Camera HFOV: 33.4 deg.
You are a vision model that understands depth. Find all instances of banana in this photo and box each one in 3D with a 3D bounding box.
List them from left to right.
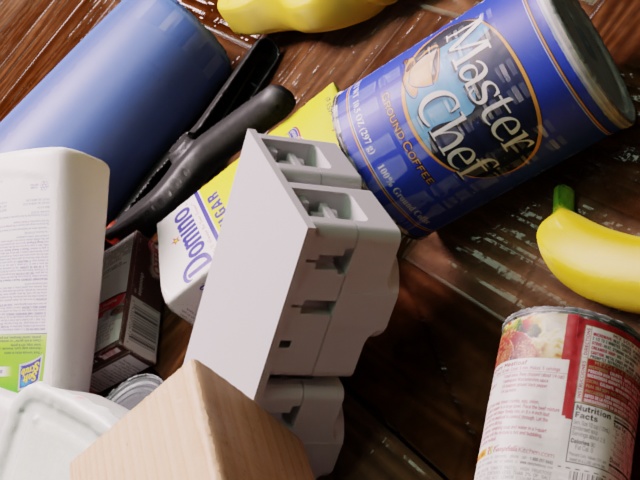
[{"bbox_3d":[0.172,0.007,0.510,0.198,0.037,0.069,13,70,51],"label":"banana"}]

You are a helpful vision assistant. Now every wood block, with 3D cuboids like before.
[{"bbox_3d":[-0.043,0.161,0.462,0.091,0.090,0.206,-40,32,10],"label":"wood block"}]

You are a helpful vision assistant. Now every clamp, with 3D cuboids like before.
[{"bbox_3d":[-0.096,-0.073,0.851,0.210,0.036,0.164,-43,20,19],"label":"clamp"}]

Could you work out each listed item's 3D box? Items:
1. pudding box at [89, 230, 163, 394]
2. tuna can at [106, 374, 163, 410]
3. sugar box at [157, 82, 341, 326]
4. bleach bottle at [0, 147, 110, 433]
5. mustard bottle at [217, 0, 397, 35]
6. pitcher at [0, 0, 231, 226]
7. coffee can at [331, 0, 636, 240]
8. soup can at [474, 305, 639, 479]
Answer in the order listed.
[{"bbox_3d":[-0.164,0.059,0.814,0.090,0.039,0.113,-29,39,27],"label":"pudding box"},{"bbox_3d":[-0.119,0.134,0.705,0.086,0.033,0.086,-28,42,28],"label":"tuna can"},{"bbox_3d":[-0.038,-0.023,0.749,0.176,0.048,0.093,-35,38,17],"label":"sugar box"},{"bbox_3d":[-0.206,0.064,0.757,0.103,0.068,0.251,-5,76,29],"label":"bleach bottle"},{"bbox_3d":[0.004,-0.207,0.853,0.192,0.058,0.096,13,56,50],"label":"mustard bottle"},{"bbox_3d":[-0.194,-0.096,0.914,0.149,0.145,0.243,38,84,19],"label":"pitcher"},{"bbox_3d":[0.092,-0.076,0.611,0.140,0.102,0.103,-30,41,25],"label":"coffee can"},{"bbox_3d":[0.107,0.090,0.479,0.069,0.068,0.102,-10,52,41],"label":"soup can"}]
